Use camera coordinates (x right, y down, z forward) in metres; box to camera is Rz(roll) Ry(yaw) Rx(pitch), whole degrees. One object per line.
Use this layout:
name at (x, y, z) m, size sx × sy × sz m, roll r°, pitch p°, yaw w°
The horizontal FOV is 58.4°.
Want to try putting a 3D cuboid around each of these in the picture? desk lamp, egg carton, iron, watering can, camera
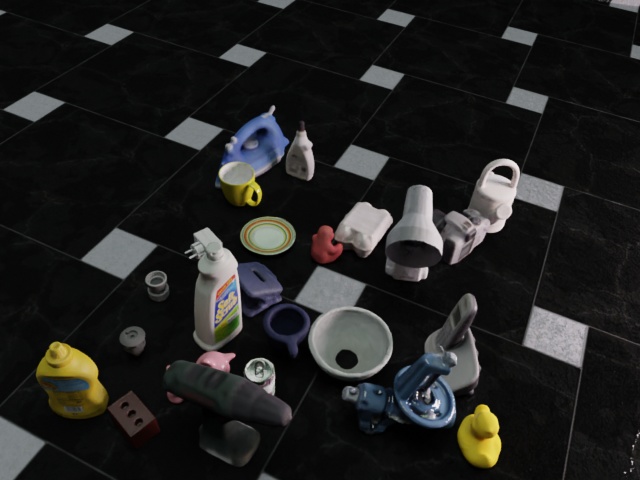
desk lamp at (0.204, -0.002, 1.275) m, size 0.118 × 0.214 × 0.203 m, roll 9°, pitch 45°, yaw 3°
egg carton at (0.106, -0.028, 1.393) m, size 0.107 × 0.069 × 0.150 m, roll 24°, pitch 48°, yaw 17°
iron at (-0.194, -0.254, 1.538) m, size 0.118 × 0.141 × 0.259 m, roll 28°, pitch 49°, yaw 21°
watering can at (0.437, -0.114, 1.422) m, size 0.101 × 0.194 × 0.172 m, roll -13°, pitch 48°, yaw -17°
camera at (0.321, -0.035, 1.398) m, size 0.143 × 0.101 × 0.136 m, roll -32°, pitch 56°, yaw -32°

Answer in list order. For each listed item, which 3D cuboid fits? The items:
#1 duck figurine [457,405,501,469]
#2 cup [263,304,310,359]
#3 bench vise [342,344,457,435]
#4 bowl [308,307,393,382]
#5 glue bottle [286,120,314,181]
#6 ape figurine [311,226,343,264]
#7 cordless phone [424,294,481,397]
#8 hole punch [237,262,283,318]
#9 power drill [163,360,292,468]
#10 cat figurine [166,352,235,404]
duck figurine at (0.292, 0.347, 1.025) m, size 0.077 × 0.086 × 0.104 m, roll 6°, pitch 45°, yaw 0°
cup at (-0.064, 0.198, 1.133) m, size 0.092 × 0.095 × 0.117 m, roll -8°, pitch 47°, yaw -13°
bench vise at (0.151, 0.270, 0.994) m, size 0.208 × 0.220 × 0.121 m, roll -10°, pitch 47°, yaw -15°
bowl at (0.058, 0.218, 1.140) m, size 0.167 × 0.075 × 0.167 m, roll 3°, pitch 45°, yaw -3°
glue bottle at (-0.051, -0.240, 1.516) m, size 0.078 × 0.173 × 0.037 m, roll 22°, pitch 47°, yaw 16°
ape figurine at (0.012, 0.005, 1.335) m, size 0.076 × 0.092 × 0.077 m, roll -32°, pitch 56°, yaw -31°
cordless phone at (0.264, 0.203, 1.096) m, size 0.094 × 0.185 × 0.147 m, roll 1°, pitch 45°, yaw -4°
hole punch at (-0.142, 0.092, 1.234) m, size 0.101 × 0.091 × 0.108 m, roll -28°, pitch 54°, yaw -29°
power drill at (-0.150, 0.290, 0.953) m, size 0.229 × 0.208 × 0.076 m, roll 21°, pitch 47°, yaw 15°
cat figurine at (-0.220, 0.245, 1.055) m, size 0.128 × 0.118 × 0.067 m, roll 0°, pitch 45°, yaw -5°
